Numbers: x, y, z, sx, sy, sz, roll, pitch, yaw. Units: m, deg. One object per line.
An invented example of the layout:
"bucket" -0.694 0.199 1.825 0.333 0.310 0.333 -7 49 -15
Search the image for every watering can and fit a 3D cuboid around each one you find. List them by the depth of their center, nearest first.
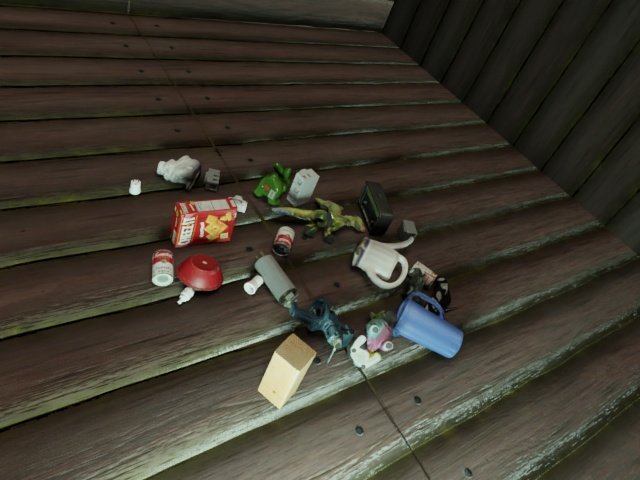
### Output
"watering can" 0.256 0.058 2.070 0.225 0.101 0.355 27 41 4

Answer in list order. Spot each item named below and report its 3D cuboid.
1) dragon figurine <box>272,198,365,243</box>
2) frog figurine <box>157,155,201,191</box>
"dragon figurine" 0.007 -0.109 2.165 0.410 0.120 0.247 21 23 -6
"frog figurine" -0.559 -0.284 2.049 0.159 0.120 0.140 30 58 -10
